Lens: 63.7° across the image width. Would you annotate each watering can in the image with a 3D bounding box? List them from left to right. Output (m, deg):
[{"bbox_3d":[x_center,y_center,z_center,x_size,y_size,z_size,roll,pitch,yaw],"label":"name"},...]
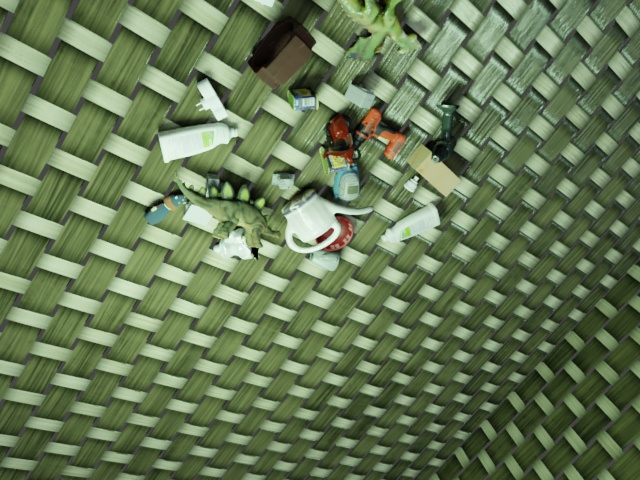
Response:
[{"bbox_3d":[0.006,-0.097,1.919,0.346,0.222,0.105,-33,12,9],"label":"watering can"}]

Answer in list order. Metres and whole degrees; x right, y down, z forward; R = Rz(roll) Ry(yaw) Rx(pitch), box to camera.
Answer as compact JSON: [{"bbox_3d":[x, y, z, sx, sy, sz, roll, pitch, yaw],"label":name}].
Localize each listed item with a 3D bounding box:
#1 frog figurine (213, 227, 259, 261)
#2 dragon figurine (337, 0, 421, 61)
[{"bbox_3d":[-0.312,0.021,1.939,0.159,0.125,0.135,-8,-36,29],"label":"frog figurine"},{"bbox_3d":[0.152,-0.689,1.664,0.410,0.237,0.125,2,38,-20],"label":"dragon figurine"}]
